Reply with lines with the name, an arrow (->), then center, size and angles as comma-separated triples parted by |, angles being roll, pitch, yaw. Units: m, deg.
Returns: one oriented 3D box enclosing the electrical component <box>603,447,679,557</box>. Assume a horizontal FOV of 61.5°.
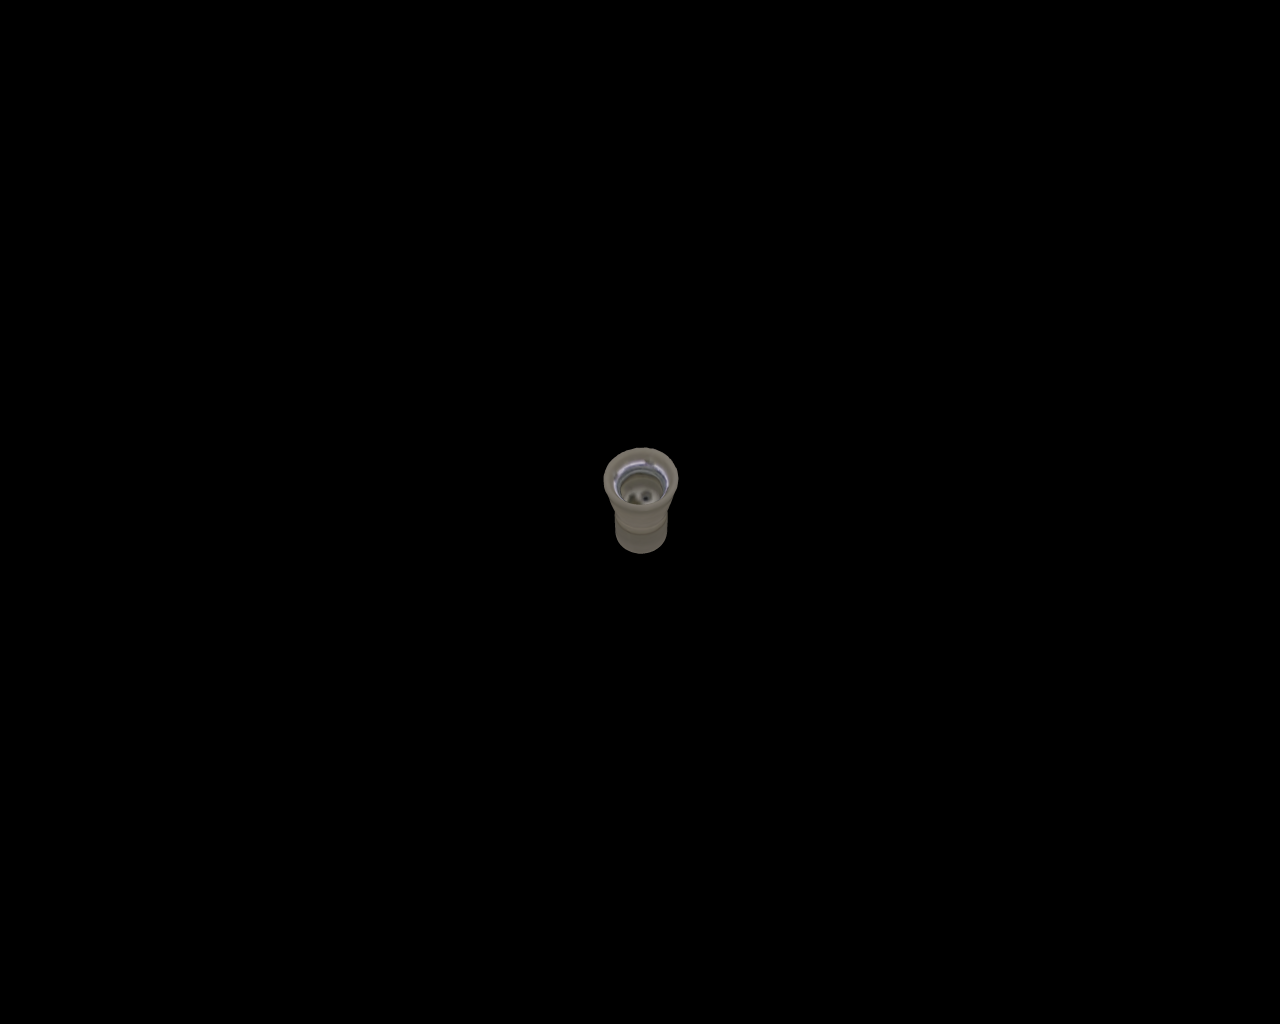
electrical component -> 0.001, -0.003, 0.650 | 0.044, 0.044, 0.065 | 0, -34, 0
